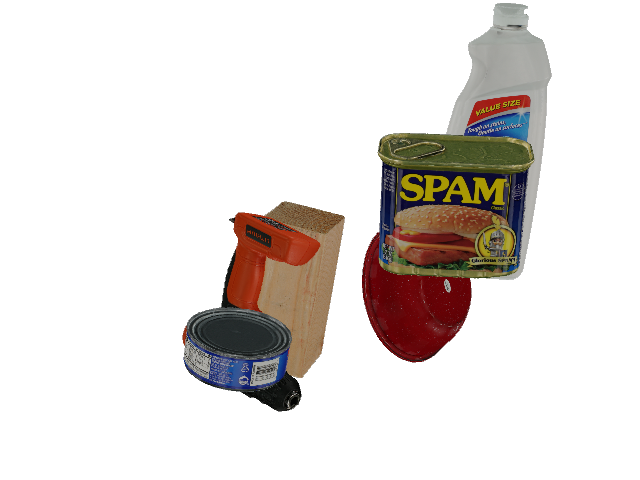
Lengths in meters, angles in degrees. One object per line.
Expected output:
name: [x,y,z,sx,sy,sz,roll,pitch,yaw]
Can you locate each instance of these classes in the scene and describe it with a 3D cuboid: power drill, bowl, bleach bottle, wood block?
power drill: [-0.066,0.075,1.177,0.185,0.188,0.057,27,11,40]
bowl: [0.120,0.054,1.193,0.055,0.162,0.161,-12,-8,43]
bleach bottle: [0.155,-0.092,0.991,0.103,0.251,0.068,8,21,12]
wood block: [-0.037,0.064,1.425,0.090,0.206,0.090,15,21,13]

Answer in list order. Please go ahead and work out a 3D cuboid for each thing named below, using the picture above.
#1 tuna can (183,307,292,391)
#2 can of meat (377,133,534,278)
tuna can: [-0.068,0.088,0.866,0.086,0.034,0.086,8,21,-3]
can of meat: [0.089,-0.023,0.721,0.102,0.084,0.057,3,25,5]
